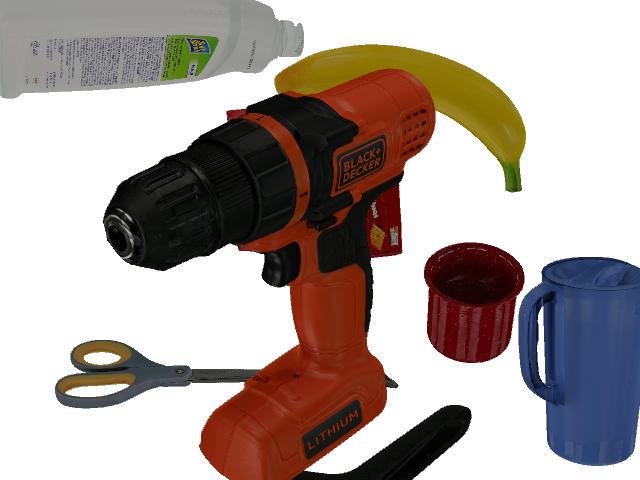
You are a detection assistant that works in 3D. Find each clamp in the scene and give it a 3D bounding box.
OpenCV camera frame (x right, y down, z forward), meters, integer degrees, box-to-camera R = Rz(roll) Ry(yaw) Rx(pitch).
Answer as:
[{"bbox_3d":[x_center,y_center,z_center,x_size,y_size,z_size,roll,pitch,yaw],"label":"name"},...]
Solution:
[{"bbox_3d":[0.015,0.165,0.649,0.210,0.036,0.164,-6,29,3],"label":"clamp"}]

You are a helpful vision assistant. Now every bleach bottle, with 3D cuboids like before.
[{"bbox_3d":[-0.140,-0.165,0.890,0.250,0.068,0.103,-1,-27,-16],"label":"bleach bottle"}]

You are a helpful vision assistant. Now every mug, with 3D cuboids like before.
[{"bbox_3d":[0.140,0.054,1.023,0.093,0.081,0.117,-9,40,-9],"label":"mug"}]

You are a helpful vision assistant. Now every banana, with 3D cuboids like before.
[{"bbox_3d":[0.069,-0.099,0.749,0.197,0.069,0.037,21,-2,-10],"label":"banana"}]

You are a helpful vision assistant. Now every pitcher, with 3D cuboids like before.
[{"bbox_3d":[0.327,0.150,1.312,0.149,0.243,0.144,5,17,21],"label":"pitcher"}]

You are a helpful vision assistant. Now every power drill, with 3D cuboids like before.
[{"bbox_3d":[-0.019,0.025,0.499,0.057,0.188,0.184,29,40,34],"label":"power drill"}]

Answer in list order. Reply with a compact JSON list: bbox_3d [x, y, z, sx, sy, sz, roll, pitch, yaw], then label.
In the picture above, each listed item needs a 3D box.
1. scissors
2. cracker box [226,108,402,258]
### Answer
[{"bbox_3d":[-0.138,0.112,0.959,0.201,0.016,0.096,-8,32,-18],"label":"scissors"},{"bbox_3d":[-0.012,-0.067,1.145,0.071,0.164,0.214,-7,6,-38],"label":"cracker box"}]
